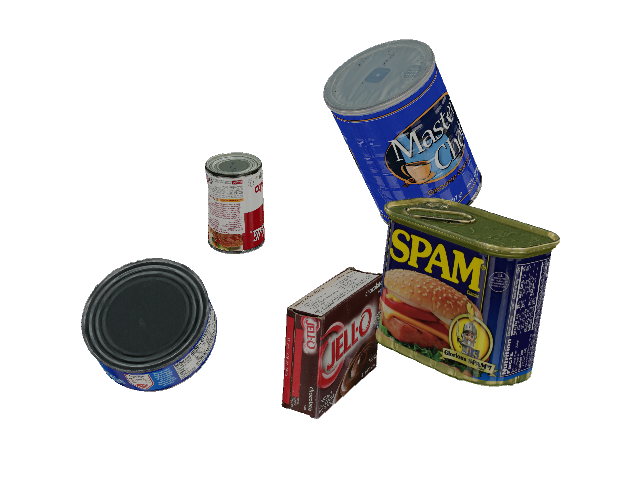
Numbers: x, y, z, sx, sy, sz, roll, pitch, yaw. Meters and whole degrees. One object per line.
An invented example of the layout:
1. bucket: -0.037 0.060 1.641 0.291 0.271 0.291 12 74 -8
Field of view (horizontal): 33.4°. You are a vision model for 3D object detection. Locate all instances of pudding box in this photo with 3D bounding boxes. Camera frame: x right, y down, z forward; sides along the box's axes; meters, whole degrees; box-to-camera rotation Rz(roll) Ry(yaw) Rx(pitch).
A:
1. pudding box: 0.011 0.081 0.880 0.039 0.090 0.113 14 23 23

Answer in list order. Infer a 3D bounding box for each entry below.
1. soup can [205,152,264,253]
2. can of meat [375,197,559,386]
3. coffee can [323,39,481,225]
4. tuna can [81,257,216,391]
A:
1. soup can: -0.101 -0.045 1.253 0.068 0.102 0.068 0 28 0
2. can of meat: 0.080 0.028 0.614 0.057 0.084 0.102 -10 22 -42
3. coffee can: 0.076 -0.094 0.963 0.103 0.140 0.103 -18 36 14
4. tuna can: -0.113 0.056 0.711 0.086 0.086 0.034 0 -33 10
